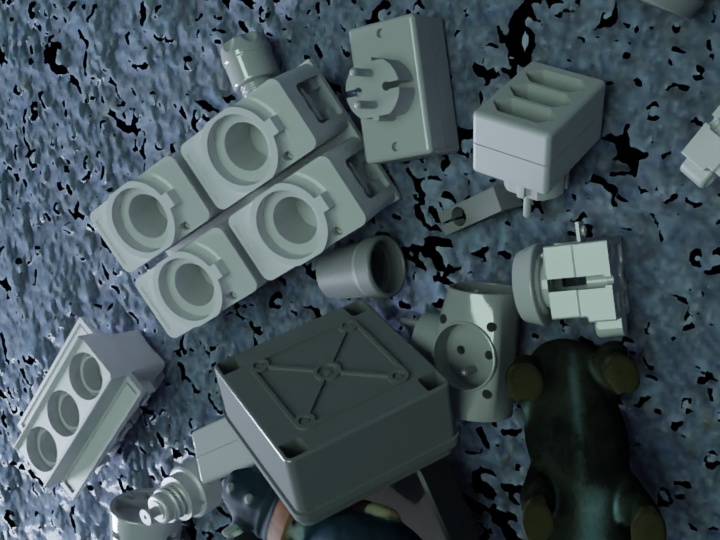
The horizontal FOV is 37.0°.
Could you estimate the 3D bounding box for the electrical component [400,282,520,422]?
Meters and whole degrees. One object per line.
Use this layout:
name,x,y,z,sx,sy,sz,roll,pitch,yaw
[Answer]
electrical component,0.057,0.046,0.655,0.079,0.044,0.077,9,101,33

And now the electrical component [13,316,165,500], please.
electrical component,-0.205,0.104,0.824,0.078,0.063,0.121,46,118,20

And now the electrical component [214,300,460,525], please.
electrical component,-0.015,0.081,0.639,0.109,0.109,0.056,42,149,49

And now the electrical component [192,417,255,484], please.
electrical component,-0.074,0.100,0.747,0.083,0.047,0.075,-27,69,33

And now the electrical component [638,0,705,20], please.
electrical component,0.158,-0.165,0.554,0.078,0.058,0.057,31,109,26

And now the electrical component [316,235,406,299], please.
electrical component,0.000,0.000,0.690,0.046,0.040,0.040,-8,92,39

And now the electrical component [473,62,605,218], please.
electrical component,0.100,-0.065,0.605,0.047,0.066,0.076,23,137,29

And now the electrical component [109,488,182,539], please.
electrical component,-0.162,0.199,0.814,0.055,0.055,0.047,15,108,31

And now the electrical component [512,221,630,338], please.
electrical component,0.119,0.007,0.609,0.055,0.048,0.066,-7,93,26

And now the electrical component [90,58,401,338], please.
electrical component,-0.082,-0.041,0.709,0.186,0.060,0.105,-30,96,33

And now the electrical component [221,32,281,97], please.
electrical component,-0.069,-0.126,0.722,0.035,0.035,0.061,-24,85,33

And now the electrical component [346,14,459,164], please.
electrical component,0.017,-0.107,0.642,0.047,0.076,0.083,-6,93,34

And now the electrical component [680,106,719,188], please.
electrical component,0.204,-0.058,0.544,0.055,0.048,0.066,49,120,27

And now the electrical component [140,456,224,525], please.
electrical component,-0.124,0.160,0.772,0.040,0.078,0.040,18,119,36
